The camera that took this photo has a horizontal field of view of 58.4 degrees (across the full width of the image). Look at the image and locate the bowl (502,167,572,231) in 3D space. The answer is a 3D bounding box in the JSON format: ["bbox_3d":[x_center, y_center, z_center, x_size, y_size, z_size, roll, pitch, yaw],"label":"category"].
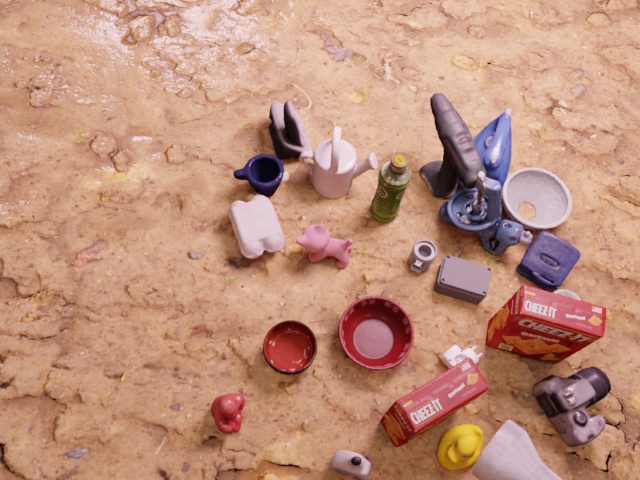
[{"bbox_3d":[0.511,-0.086,1.380,0.167,0.075,0.167,1,64,-3],"label":"bowl"}]

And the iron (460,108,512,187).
[{"bbox_3d":[0.433,-0.240,1.411,0.118,0.141,0.258,20,65,6],"label":"iron"}]

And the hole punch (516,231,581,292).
[{"bbox_3d":[0.521,0.051,1.306,0.108,0.091,0.101,33,67,12],"label":"hole punch"}]

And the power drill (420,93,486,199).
[{"bbox_3d":[0.301,-0.201,1.347,0.076,0.208,0.229,-21,67,-13],"label":"power drill"}]

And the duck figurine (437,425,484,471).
[{"bbox_3d":[0.283,0.404,1.125,0.105,0.086,0.077,-34,71,-18],"label":"duck figurine"}]

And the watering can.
[{"bbox_3d":[0.043,-0.188,1.333,0.173,0.194,0.101,-12,66,-9],"label":"watering can"}]

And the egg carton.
[{"bbox_3d":[-0.146,-0.031,1.315,0.107,0.069,0.150,-18,67,-12],"label":"egg carton"}]

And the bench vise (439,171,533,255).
[{"bbox_3d":[0.386,-0.071,1.284,0.207,0.220,0.121,14,64,3],"label":"bench vise"}]

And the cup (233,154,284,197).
[{"bbox_3d":[-0.143,-0.141,1.354,0.118,0.095,0.091,-6,65,-6],"label":"cup"}]

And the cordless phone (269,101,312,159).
[{"bbox_3d":[-0.073,-0.293,1.381,0.094,0.185,0.147,-16,66,-11],"label":"cordless phone"}]

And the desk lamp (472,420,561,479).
[{"bbox_3d":[0.367,0.441,1.042,0.203,0.213,0.118,41,69,15],"label":"desk lamp"}]

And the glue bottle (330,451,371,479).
[{"bbox_3d":[0.062,0.415,1.058,0.078,0.173,0.037,21,65,7],"label":"glue bottle"}]

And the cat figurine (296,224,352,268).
[{"bbox_3d":[0.012,0.005,1.281,0.127,0.118,0.067,9,64,1],"label":"cat figurine"}]

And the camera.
[{"bbox_3d":[0.536,0.327,1.169,0.137,0.101,0.143,-24,68,-14],"label":"camera"}]

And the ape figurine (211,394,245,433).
[{"bbox_3d":[-0.180,0.334,1.126,0.076,0.092,0.078,39,68,15],"label":"ape figurine"}]
